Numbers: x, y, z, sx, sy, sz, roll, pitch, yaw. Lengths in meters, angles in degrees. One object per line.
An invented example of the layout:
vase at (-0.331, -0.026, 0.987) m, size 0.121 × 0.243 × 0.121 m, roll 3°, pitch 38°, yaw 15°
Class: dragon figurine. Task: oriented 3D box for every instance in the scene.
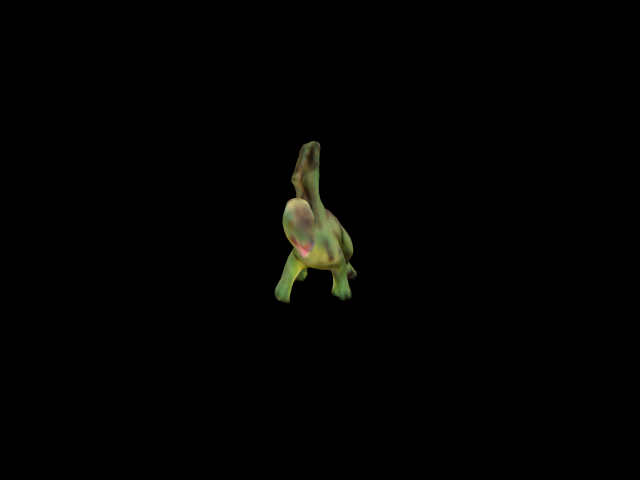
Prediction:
dragon figurine at (0.003, -0.043, 0.850) m, size 0.122 × 0.239 × 0.417 m, roll 2°, pitch 20°, yaw 7°
